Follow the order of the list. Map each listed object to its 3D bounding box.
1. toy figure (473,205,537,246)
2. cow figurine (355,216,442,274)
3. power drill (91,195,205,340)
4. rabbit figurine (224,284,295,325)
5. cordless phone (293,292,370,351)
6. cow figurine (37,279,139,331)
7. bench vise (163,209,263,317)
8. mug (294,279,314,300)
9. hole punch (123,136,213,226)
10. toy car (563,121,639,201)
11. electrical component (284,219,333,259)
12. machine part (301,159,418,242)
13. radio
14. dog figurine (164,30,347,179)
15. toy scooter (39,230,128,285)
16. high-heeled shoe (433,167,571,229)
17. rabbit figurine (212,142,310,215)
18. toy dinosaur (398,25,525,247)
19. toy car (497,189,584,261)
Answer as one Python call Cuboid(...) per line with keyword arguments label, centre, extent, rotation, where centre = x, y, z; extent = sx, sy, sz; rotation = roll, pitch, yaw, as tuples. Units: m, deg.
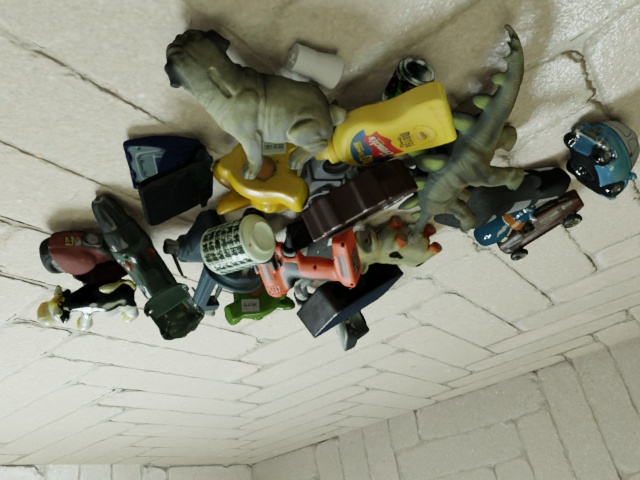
Cuboid(label="toy figure", centre=(0.388, -0.041, 1.121), extent=(0.064, 0.058, 0.154), rotation=(28, 139, -17))
Cuboid(label="cow figurine", centre=(0.141, 0.015, 1.110), extent=(0.195, 0.085, 0.127), rotation=(8, 139, -32))
Cuboid(label="power drill", centre=(-0.278, 0.053, 0.862), extent=(0.086, 0.208, 0.231), rotation=(-38, 137, -20))
Cuboid(label="rabbit figurine", centre=(-0.140, 0.117, 1.181), extent=(0.159, 0.121, 0.170), rotation=(-10, 169, -16))
Cuboid(label="cordless phone", centre=(0.019, 0.182, 1.279), extent=(0.089, 0.147, 0.184), rotation=(-39, 144, 25))
Cuboid(label="cow figurine", centre=(-0.408, 0.110, 0.940), extent=(0.167, 0.068, 0.098), rotation=(-8, 153, -21))
Cuboid(label="bench vise", centre=(-0.196, 0.060, 1.006), extent=(0.223, 0.129, 0.240), rotation=(-6, 137, -41))
Cuboid(label="mug", centre=(-0.043, 0.072, 1.121), extent=(0.081, 0.109, 0.107), rotation=(-25, 161, 8))
Cuboid(label="hole punch", centre=(-0.223, -0.098, 0.793), extent=(0.116, 0.092, 0.142), rotation=(-26, 153, -23))
Cuboid(label="toy car", centre=(0.501, -0.155, 0.942), extent=(0.103, 0.109, 0.161), rotation=(-40, 134, 2))
Cuboid(label="electrical component", centre=(-0.002, -0.003, 1.029), extent=(0.134, 0.058, 0.114), rotation=(-18, 155, -23))
Cuboid(label="machine part", centre=(0.057, -0.058, 0.781), extent=(0.179, 0.056, 0.179), rotation=(-27, 177, -1))
Cuboid(label="radio", centre=(0.069, 0.113, 1.166), extent=(0.229, 0.073, 0.131), rotation=(-27, 161, -38))
Cuboid(label="dog figurine", centre=(-0.073, -0.183, 0.655), extent=(0.172, 0.121, 0.190), rotation=(-24, 144, 6))
Cuboid(label="toy scooter", centre=(-0.388, 0.031, 0.948), extent=(0.135, 0.075, 0.183), rotation=(-14, 154, 5))
Cuboid(label="high-heeled shoe", centre=(0.355, -0.086, 1.054), extent=(0.249, 0.086, 0.145), rotation=(-13, -173, 38))
Cuboid(label="rabbit figurine", centre=(-0.084, -0.082, 0.832), extent=(0.162, 0.122, 0.173), rotation=(-12, 169, 5))
Cuboid(label="toy dinosaur", centre=(0.226, -0.131, 0.868), extent=(0.198, 0.105, 0.471), rotation=(3, 142, -18))
Cuboid(label="toy car", centre=(0.452, -0.035, 1.123), extent=(0.053, 0.089, 0.202), rotation=(6, 147, -35))
